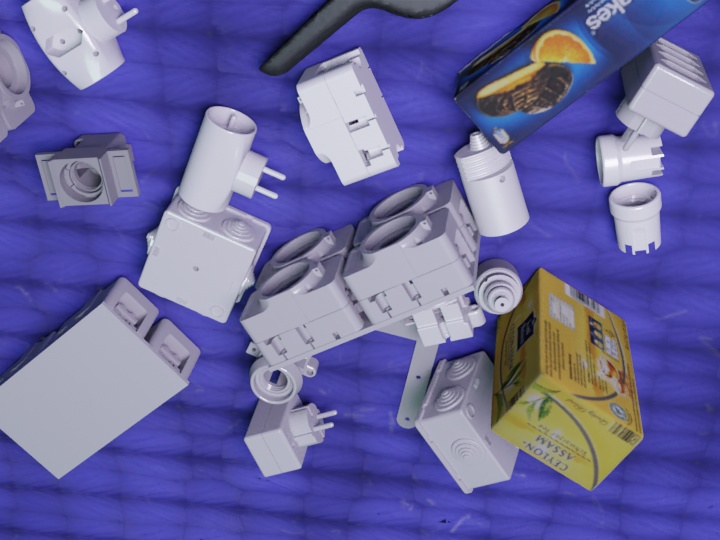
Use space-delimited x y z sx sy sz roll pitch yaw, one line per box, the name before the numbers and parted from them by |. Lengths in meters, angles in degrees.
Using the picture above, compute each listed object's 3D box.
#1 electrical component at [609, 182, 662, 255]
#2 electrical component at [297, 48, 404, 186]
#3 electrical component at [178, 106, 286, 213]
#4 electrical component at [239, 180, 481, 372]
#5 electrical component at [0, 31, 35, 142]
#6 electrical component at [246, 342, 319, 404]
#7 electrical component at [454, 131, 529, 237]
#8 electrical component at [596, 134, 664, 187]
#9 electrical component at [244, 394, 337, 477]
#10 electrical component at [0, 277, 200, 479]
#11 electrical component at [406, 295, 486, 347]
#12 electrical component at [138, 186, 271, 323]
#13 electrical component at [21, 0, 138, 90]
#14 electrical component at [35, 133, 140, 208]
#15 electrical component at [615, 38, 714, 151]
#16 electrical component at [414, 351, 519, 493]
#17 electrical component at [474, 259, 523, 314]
electrical component | 0.221 -0.041 0.859 0.040 0.040 0.046 -7 124 13
electrical component | -0.010 -0.119 0.847 0.056 0.050 0.089 -19 114 18
electrical component | -0.101 -0.083 0.885 0.079 0.044 0.077 23 120 -4
electrical component | 0.000 0.000 0.880 0.186 0.105 0.060 -23 113 20
electrical component | -0.328 -0.186 0.830 0.060 0.105 0.186 -12 116 15
electrical component | -0.073 0.088 0.970 0.066 0.055 0.048 25 120 -5
electrical component | 0.104 -0.072 0.858 0.043 0.043 0.081 -13 116 16
electrical component | 0.209 -0.087 0.836 0.046 0.040 0.040 -7 118 6
electrical component | -0.057 0.146 0.994 0.077 0.065 0.047 -17 115 18
electrical component | -0.251 0.100 1.003 0.186 0.060 0.105 -36 108 25
electrical component | 0.068 0.029 0.920 0.066 0.048 0.055 -13 123 16
electrical component | -0.136 -0.012 0.929 0.100 0.048 0.099 24 121 -4
electrical component | -0.210 -0.193 0.842 0.079 0.043 0.077 -25 112 21
electrical component | -0.221 -0.085 0.893 0.081 0.063 0.042 -1 120 11
electrical component | 0.214 -0.122 0.789 0.047 0.083 0.075 26 120 -5
electrical component | 0.101 0.131 0.942 0.048 0.099 0.099 -22 114 33
electrical component | 0.115 0.017 0.890 0.040 0.078 0.040 1 105 2
